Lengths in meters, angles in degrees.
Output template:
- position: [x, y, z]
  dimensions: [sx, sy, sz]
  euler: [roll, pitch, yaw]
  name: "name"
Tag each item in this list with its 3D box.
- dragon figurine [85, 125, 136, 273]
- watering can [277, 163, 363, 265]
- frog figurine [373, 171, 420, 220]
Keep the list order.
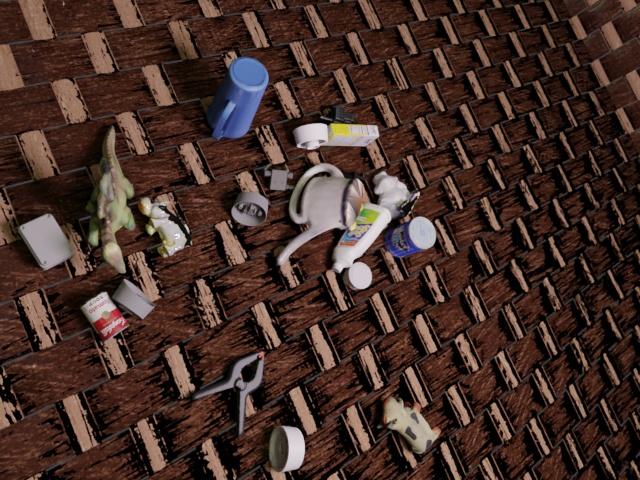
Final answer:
- position: [-0.495, -0.120, 1.222]
  dimensions: [0.122, 0.240, 0.414]
  euler: [-3, 79, -24]
  name: "dragon figurine"
- position: [0.005, -0.076, 1.501]
  dimensions: [0.102, 0.224, 0.354]
  euler: [54, 46, -54]
  name: "watering can"
- position: [0.232, -0.145, 1.703]
  dimensions: [0.161, 0.120, 0.139]
  euler: [34, 66, 26]
  name: "frog figurine"
